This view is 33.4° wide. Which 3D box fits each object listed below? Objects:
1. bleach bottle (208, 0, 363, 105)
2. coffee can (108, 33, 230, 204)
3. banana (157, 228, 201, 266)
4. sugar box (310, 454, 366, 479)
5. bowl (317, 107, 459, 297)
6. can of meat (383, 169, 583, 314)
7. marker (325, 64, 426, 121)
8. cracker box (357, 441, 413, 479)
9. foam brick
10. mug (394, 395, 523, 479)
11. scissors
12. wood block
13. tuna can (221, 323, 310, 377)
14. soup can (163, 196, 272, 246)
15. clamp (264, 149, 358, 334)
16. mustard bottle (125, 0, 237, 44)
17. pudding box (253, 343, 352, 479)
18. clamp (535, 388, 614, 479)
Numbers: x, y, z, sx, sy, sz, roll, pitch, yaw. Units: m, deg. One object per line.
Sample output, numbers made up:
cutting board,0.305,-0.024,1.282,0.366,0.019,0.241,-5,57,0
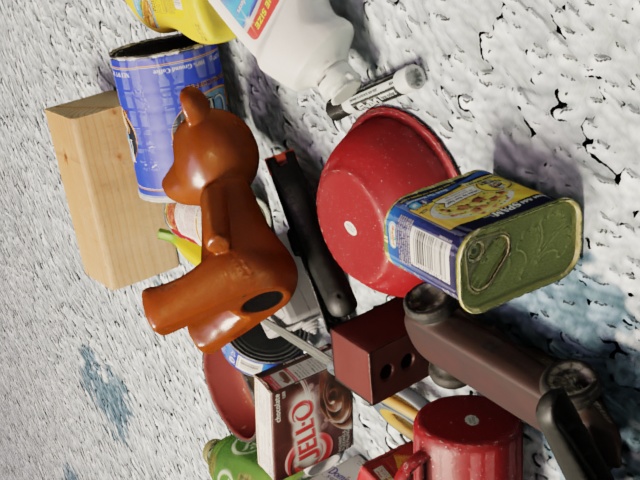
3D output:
bleach bottle,-0.045,-0.214,0.827,0.103,0.068,0.251,-43,74,25
coffee can,-0.135,-0.117,1.011,0.103,0.102,0.140,20,125,53
banana,-0.111,0.025,1.090,0.198,0.069,0.037,-153,67,-64
sugar box,-0.020,0.281,1.005,0.048,0.176,0.093,38,139,45
bowl,0.045,-0.018,0.826,0.162,0.055,0.162,38,139,43
can of meat,0.103,-0.003,0.693,0.084,0.101,0.057,30,132,51
marker,0.039,-0.110,0.813,0.121,0.020,0.020,-12,99,60
cracker box,0.093,0.305,0.941,0.164,0.072,0.214,46,142,33
foam brick,0.054,0.087,0.857,0.051,0.078,0.053,28,132,47
mug,0.101,0.173,0.800,0.093,0.117,0.081,28,127,55
scissors,0.030,0.126,0.933,0.202,0.016,0.096,20,150,44
wood block,-0.240,-0.059,1.237,0.091,0.090,0.206,22,127,53
tuna can,-0.054,0.090,1.029,0.086,0.086,0.034,53,149,26
soup can,-0.102,-0.023,1.053,0.102,0.068,0.068,21,126,52
clamp,-0.006,0.001,0.912,0.120,0.039,0.171,139,108,-78
mustard bottle,-0.138,-0.238,0.982,0.192,0.058,0.096,23,127,51
pudding box,-0.015,0.163,1.008,0.039,0.089,0.113,34,135,47
clamp,0.186,0.173,0.688,0.164,0.036,0.210,30,147,6
